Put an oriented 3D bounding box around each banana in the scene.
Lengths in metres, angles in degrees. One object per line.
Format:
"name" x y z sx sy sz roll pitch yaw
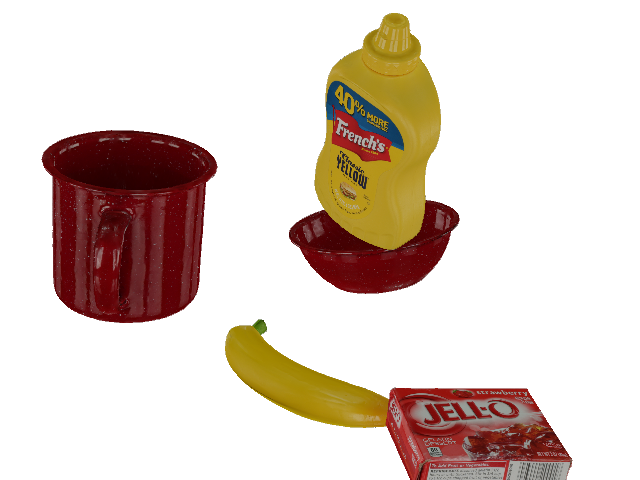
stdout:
"banana" -0.023 0.105 0.855 0.069 0.037 0.198 -23 32 -29

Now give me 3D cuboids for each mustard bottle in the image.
"mustard bottle" 0.044 -0.086 0.798 0.058 0.192 0.096 -31 58 -30

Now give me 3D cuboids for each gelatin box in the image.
"gelatin box" 0.089 0.115 0.614 0.089 0.030 0.073 3 24 -12

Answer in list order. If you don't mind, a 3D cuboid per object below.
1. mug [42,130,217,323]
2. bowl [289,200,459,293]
"mug" -0.106 -0.002 0.579 0.093 0.081 0.117 4 25 -5
"bowl" 0.053 0.009 1.011 0.162 0.055 0.162 -7 18 2
